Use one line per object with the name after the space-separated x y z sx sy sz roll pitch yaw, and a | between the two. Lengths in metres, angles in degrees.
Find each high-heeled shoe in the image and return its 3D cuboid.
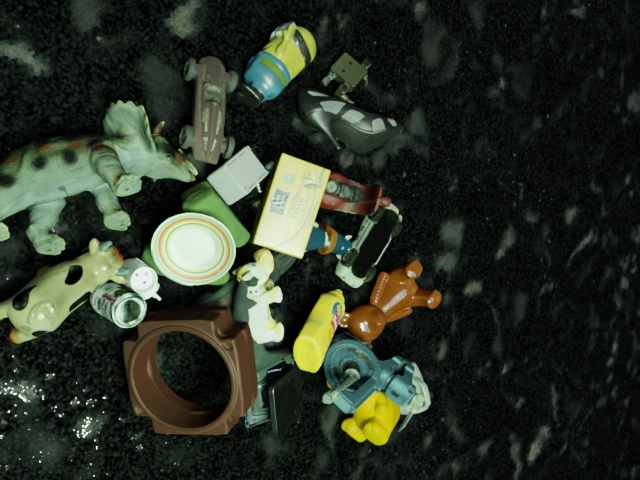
0.061 -0.254 1.098 0.249 0.086 0.145 -21 76 -46 | high-heeled shoe

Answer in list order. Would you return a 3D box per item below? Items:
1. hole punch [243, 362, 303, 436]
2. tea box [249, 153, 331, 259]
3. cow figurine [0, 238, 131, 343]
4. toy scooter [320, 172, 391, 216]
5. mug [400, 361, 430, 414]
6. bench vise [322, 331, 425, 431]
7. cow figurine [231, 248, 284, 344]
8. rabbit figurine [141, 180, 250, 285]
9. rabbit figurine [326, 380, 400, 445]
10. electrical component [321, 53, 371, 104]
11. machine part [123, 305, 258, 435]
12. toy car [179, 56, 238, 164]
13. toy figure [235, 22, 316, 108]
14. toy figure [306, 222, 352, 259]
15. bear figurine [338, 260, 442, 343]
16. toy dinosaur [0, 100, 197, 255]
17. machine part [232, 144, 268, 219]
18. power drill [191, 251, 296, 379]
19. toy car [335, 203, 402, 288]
-0.093 0.305 1.050 0.116 0.092 0.142 -19 104 -59 | hole punch
-0.056 -0.061 0.976 0.098 0.068 0.169 17 90 -15 | tea box
-0.376 0.065 0.807 0.085 0.127 0.195 65 34 -23 | cow figurine
0.063 -0.088 1.062 0.184 0.135 0.075 13 90 -31 | toy scooter
0.204 0.333 1.220 0.081 0.109 0.107 -12 89 -24 | mug
0.085 0.274 1.026 0.129 0.224 0.240 -53 163 22 | bench vise
-0.119 0.100 0.933 0.098 0.068 0.167 -7 97 -21 | cow figurine
-0.220 0.003 0.929 0.170 0.121 0.159 -38 122 -3 | rabbit figurine
0.094 0.325 1.146 0.173 0.122 0.162 46 68 -8 | rabbit figurine
0.057 -0.327 1.087 0.078 0.045 0.102 34 73 -1 | electrical component
-0.213 0.215 0.890 0.201 0.087 0.201 -3 99 12 | machine part
-0.185 -0.223 0.903 0.089 0.053 0.202 13 62 -31 | toy car
-0.079 -0.316 0.981 0.089 0.082 0.180 46 67 -40 | toy figure
-0.001 -0.004 1.077 0.154 0.064 0.058 12 52 -37 | toy figure
0.141 0.144 1.144 0.196 0.132 0.120 -39 102 -29 | bear figurine
-0.386 -0.092 0.789 0.405 0.192 0.131 -16 146 -16 | toy dinosaur
-0.118 -0.112 1.004 0.084 0.039 0.138 -31 113 -17 | machine part
-0.113 0.144 1.012 0.232 0.086 0.207 -26 112 -26 | power drill
0.107 0.007 1.148 0.073 0.056 0.201 39 74 -23 | toy car
